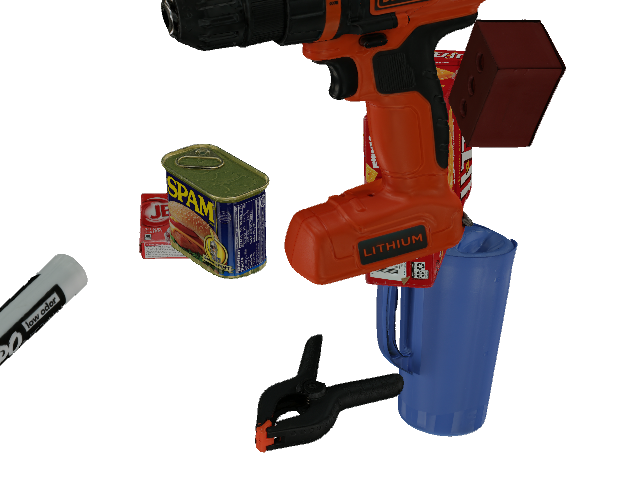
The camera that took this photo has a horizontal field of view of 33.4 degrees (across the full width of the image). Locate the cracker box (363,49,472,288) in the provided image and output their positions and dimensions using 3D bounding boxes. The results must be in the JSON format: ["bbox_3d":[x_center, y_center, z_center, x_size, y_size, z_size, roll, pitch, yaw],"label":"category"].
[{"bbox_3d":[0.098,-0.075,1.016,0.072,0.164,0.213,5,27,16],"label":"cracker box"}]

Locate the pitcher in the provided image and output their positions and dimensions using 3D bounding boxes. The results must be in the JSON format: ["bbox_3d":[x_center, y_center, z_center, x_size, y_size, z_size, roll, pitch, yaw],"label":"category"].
[{"bbox_3d":[0.145,0.106,1.265,0.149,0.243,0.145,7,19,10],"label":"pitcher"}]

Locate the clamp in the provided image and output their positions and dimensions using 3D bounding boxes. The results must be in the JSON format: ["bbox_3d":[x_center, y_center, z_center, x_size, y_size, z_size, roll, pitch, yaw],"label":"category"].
[{"bbox_3d":[-0.012,0.153,1.083,0.171,0.039,0.120,-23,34,-37],"label":"clamp"}]

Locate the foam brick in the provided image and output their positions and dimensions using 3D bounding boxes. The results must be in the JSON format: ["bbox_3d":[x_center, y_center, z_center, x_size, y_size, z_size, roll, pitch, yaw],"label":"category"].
[{"bbox_3d":[0.129,-0.110,0.752,0.051,0.053,0.078,-4,-39,-15],"label":"foam brick"}]

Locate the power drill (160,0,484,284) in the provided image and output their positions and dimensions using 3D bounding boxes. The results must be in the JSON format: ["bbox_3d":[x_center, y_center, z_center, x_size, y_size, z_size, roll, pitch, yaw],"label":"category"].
[{"bbox_3d":[0.013,-0.071,0.574,0.184,0.188,0.057,-14,33,-17],"label":"power drill"}]

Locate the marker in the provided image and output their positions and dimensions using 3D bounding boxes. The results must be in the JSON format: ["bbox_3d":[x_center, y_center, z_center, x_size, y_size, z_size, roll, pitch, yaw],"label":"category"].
[{"bbox_3d":[-0.142,0.048,0.441,0.020,0.020,0.121,0,36,39],"label":"marker"}]

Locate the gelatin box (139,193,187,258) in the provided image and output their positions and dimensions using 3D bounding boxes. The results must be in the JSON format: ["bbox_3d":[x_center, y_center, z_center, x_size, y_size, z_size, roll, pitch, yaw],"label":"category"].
[{"bbox_3d":[-0.145,-0.017,1.123,0.089,0.073,0.030,-1,-43,-7],"label":"gelatin box"}]

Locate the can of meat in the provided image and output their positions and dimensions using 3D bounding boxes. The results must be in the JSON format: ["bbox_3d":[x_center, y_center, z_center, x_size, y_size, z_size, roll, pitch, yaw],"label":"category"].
[{"bbox_3d":[-0.090,-0.024,0.919,0.057,0.084,0.102,-24,39,-34],"label":"can of meat"}]
